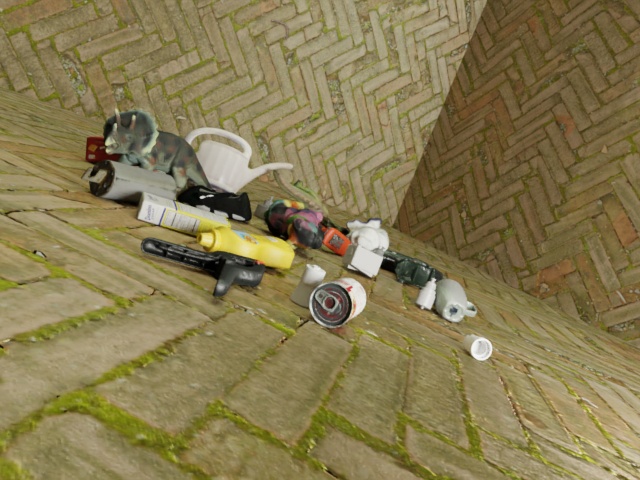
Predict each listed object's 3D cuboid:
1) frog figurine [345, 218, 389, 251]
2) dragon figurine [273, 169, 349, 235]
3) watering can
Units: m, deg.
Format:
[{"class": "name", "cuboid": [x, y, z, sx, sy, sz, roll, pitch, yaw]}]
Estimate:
[{"class": "frog figurine", "cuboid": [0.144, 0.005, 1.555, 0.137, 0.120, 0.162, 13, 25, -11]}, {"class": "dragon figurine", "cuboid": [0.005, -0.085, 1.686, 0.245, 0.123, 0.404, 31, -6, 30]}, {"class": "watering can", "cuboid": [-0.270, -0.216, 1.605, 0.346, 0.227, 0.103, 21, -13, -13]}]
